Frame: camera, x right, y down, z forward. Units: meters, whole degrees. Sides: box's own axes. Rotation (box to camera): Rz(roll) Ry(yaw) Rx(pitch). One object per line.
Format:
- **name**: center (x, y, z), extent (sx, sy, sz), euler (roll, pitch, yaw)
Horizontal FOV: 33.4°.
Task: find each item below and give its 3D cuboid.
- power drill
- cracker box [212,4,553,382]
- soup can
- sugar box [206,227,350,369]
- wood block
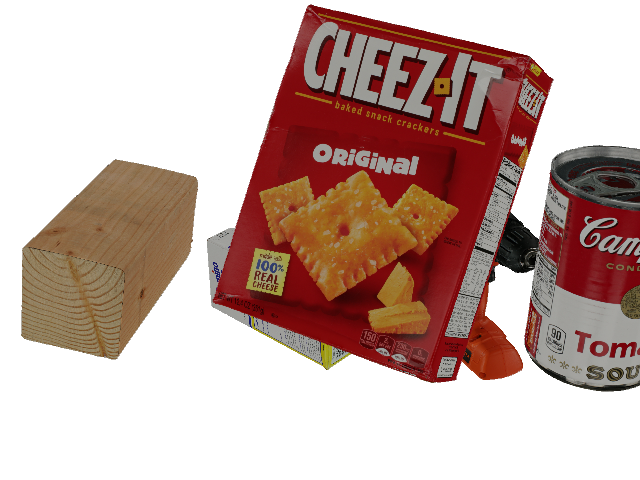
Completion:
- **power drill**: center (0.176, 0.047, 1.116), extent (0.057, 0.188, 0.185), euler (-10, 24, -15)
- **cracker box**: center (0.039, -0.032, 0.709), extent (0.164, 0.214, 0.072), euler (18, 2, 24)
- **soup can**: center (0.139, 0.013, 0.520), extent (0.068, 0.102, 0.068), euler (2, 27, -1)
- **sugar box**: center (-0.045, 0.059, 1.137), extent (0.176, 0.093, 0.048), euler (27, 41, 36)
- **wood block**: center (-0.187, 0.010, 0.974), extent (0.090, 0.091, 0.206), euler (12, 26, 6)
